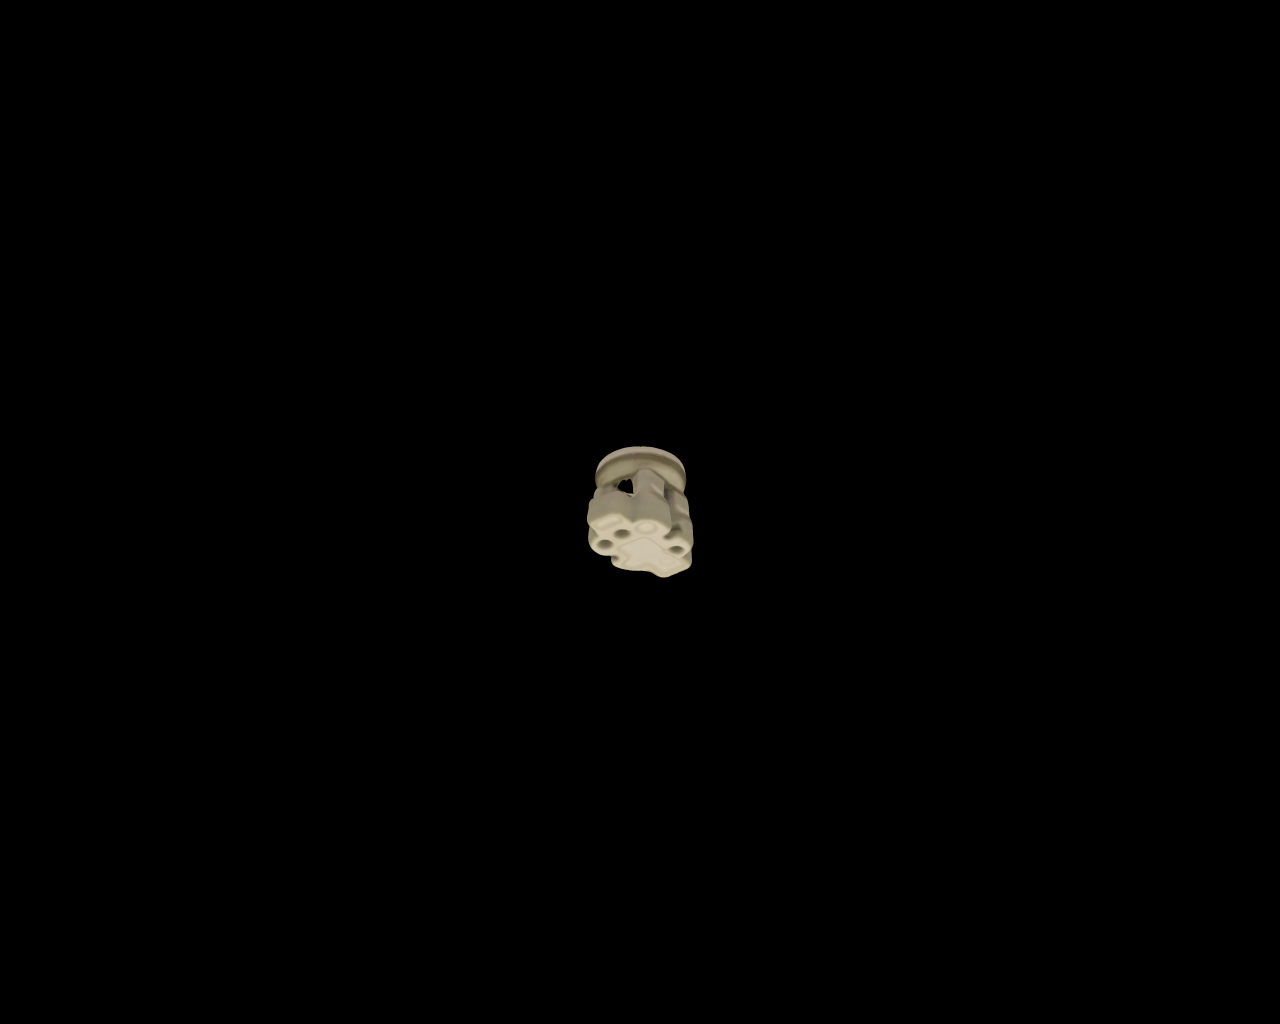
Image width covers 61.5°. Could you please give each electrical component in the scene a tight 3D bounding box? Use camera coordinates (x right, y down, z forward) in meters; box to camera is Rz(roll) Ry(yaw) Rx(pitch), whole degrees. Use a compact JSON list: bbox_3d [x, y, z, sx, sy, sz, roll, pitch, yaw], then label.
[{"bbox_3d":[0.001,-0.003,0.650,0.058,0.057,0.078,-22,-39,30],"label":"electrical component"}]
